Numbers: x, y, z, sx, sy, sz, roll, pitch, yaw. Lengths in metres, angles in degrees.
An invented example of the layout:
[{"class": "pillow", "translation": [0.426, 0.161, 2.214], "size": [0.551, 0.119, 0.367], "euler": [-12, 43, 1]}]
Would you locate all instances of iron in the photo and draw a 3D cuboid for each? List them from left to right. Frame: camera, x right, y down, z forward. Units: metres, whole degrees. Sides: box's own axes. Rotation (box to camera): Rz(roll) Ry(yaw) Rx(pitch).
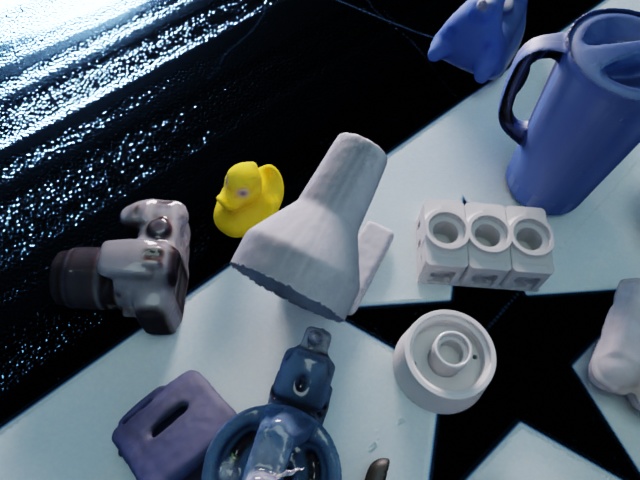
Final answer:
[{"class": "iron", "translation": [0.265, -0.358, 0.855], "size": [0.118, 0.141, 0.259], "euler": [29, 63, 12]}]

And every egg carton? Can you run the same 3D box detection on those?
[{"class": "egg carton", "translation": [0.366, 0.118, 0.639], "size": [0.107, 0.069, 0.150], "euler": [28, 63, 11]}]

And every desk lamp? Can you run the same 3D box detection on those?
[{"class": "desk lamp", "translation": [0.005, 0.002, 0.595], "size": [0.117, 0.213, 0.203], "euler": [25, 62, 10]}]

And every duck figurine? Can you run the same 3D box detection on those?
[{"class": "duck figurine", "translation": [-0.088, -0.062, 0.698], "size": [0.077, 0.086, 0.105], "euler": [36, 65, 15]}]

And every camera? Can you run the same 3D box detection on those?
[{"class": "camera", "translation": [-0.218, 0.023, 0.632], "size": [0.137, 0.101, 0.143], "euler": [1, 61, -3]}]

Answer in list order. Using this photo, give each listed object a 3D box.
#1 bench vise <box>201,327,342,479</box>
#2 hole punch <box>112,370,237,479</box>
[{"class": "bench vise", "translation": [-0.042, 0.164, 0.498], "size": [0.121, 0.220, 0.207], "euler": [1, 61, -3]}, {"class": "hole punch", "translation": [-0.139, 0.187, 0.553], "size": [0.109, 0.091, 0.101], "euler": [-39, 70, -22]}]
